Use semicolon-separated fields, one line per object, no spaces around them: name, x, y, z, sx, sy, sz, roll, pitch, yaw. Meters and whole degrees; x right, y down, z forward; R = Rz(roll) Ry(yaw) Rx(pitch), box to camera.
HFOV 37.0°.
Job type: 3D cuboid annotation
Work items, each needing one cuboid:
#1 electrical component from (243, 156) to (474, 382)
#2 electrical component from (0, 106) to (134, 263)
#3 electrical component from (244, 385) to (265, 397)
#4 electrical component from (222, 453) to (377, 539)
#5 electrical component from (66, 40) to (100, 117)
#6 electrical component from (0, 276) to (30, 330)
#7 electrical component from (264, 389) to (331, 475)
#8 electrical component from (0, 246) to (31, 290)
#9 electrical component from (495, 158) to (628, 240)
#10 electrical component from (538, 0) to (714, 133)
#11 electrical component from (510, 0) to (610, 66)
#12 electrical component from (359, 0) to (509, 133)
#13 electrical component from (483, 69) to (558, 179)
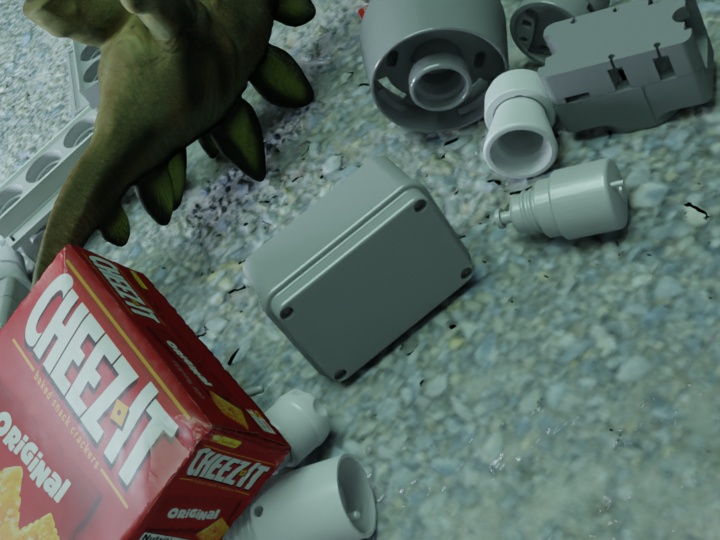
electrical component;0.000;0.000;0.625;0.113;0.078;0.057;-39;37;-1
electrical component;-0.239;-0.065;0.873;0.121;0.063;0.079;-45;40;-8
electrical component;-0.089;0.087;0.630;0.076;0.047;0.083;-20;43;20
electrical component;-0.037;0.127;0.557;0.081;0.043;0.043;-21;43;19
electrical component;-0.220;-0.179;0.969;0.079;0.063;0.121;-32;40;7
electrical component;-0.262;0.049;0.782;0.096;0.061;0.061;-25;41;15
electrical component;-0.046;0.095;0.592;0.035;0.035;0.061;14;44;44
electrical component;-0.282;0.009;0.853;0.044;0.044;0.065;-37;35;1
electrical component;0.114;-0.037;0.604;0.078;0.040;0.040;-12;46;28
electrical component;0.160;-0.120;0.639;0.089;0.055;0.050;-10;47;29
electrical component;0.133;-0.169;0.707;0.055;0.055;0.047;5;52;39
electrical component;0.050;-0.141;0.707;0.099;0.099;0.064;-21;49;19
electrical component;0.099;-0.091;0.664;0.045;0.045;0.055;-16;44;24
